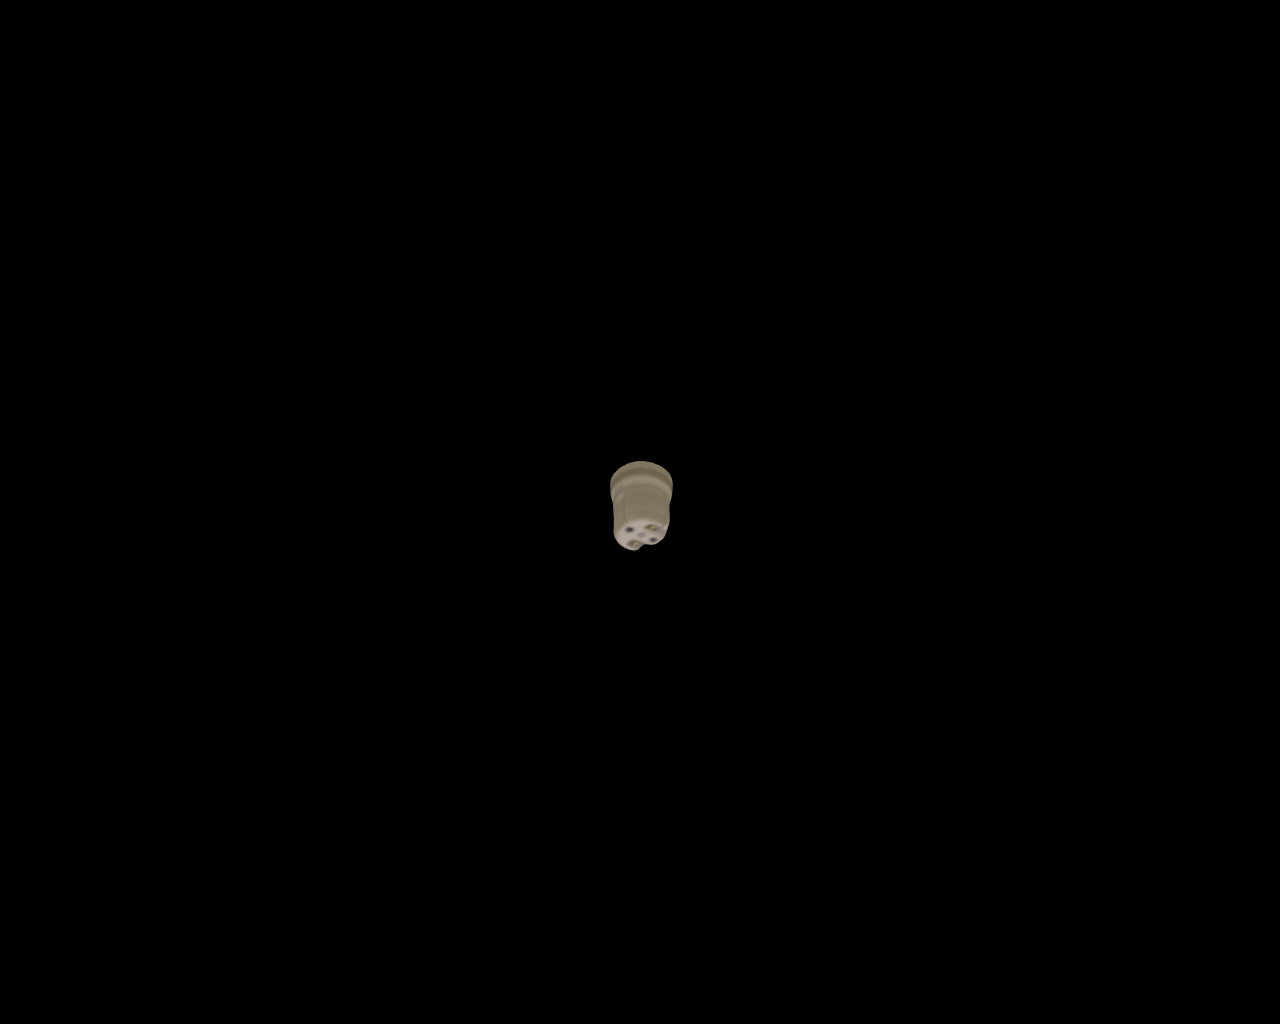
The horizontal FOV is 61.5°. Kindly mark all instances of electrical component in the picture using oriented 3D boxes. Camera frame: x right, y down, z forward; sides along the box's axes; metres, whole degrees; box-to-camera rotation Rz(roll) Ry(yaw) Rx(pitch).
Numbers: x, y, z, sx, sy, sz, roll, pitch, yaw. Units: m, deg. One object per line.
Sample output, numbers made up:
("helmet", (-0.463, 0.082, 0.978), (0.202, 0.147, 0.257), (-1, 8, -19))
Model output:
("electrical component", (0.001, -0.003, 0.650), (0.040, 0.046, 0.040), (0, -43, 0))
